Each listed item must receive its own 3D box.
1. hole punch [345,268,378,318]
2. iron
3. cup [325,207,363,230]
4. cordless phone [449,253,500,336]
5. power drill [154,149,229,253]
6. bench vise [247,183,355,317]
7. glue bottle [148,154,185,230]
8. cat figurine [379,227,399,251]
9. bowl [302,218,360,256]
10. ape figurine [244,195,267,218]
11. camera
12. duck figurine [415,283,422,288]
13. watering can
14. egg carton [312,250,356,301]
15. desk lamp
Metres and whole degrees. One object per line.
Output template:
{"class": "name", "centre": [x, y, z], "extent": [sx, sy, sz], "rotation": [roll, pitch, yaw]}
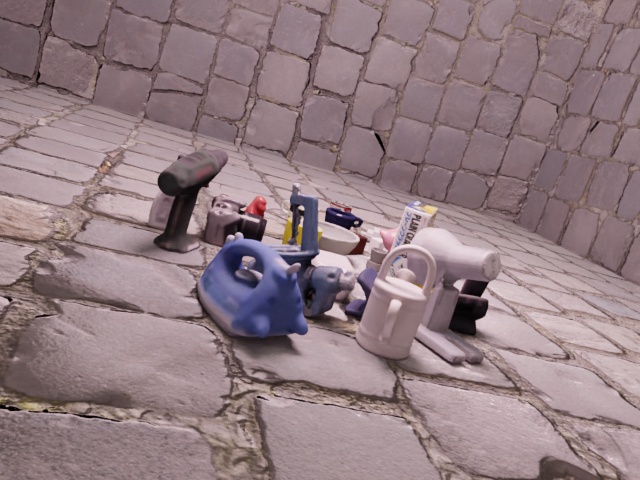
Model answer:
{"class": "hole punch", "centre": [0.116, 0.113, 1.139], "extent": [0.101, 0.091, 0.109], "rotation": [21, 14, 14]}
{"class": "iron", "centre": [-0.119, 0.060, 0.936], "extent": [0.119, 0.141, 0.257], "rotation": [5, 18, -43]}
{"class": "cup", "centre": [0.061, -0.035, 1.656], "extent": [0.118, 0.095, 0.091], "rotation": [13, 14, -21]}
{"class": "cordless phone", "centre": [0.303, 0.100, 1.230], "extent": [0.148, 0.185, 0.094], "rotation": [10, 15, -30]}
{"class": "power drill", "centre": [-0.269, -0.087, 1.188], "extent": [0.075, 0.208, 0.230], "rotation": [20, 13, 9]}
{"class": "bench vise", "centre": [-0.020, 0.017, 1.068], "extent": [0.207, 0.220, 0.121], "rotation": [19, 13, 5]}
{"class": "glue bottle", "centre": [-0.324, -0.106, 1.268], "extent": [0.078, 0.173, 0.037], "rotation": [13, 14, -19]}
{"class": "cat figurine", "centre": [0.222, 0.019, 1.599], "extent": [0.127, 0.118, 0.067], "rotation": [23, 14, 21]}
{"class": "bowl", "centre": [0.014, 0.005, 1.477], "extent": [0.167, 0.075, 0.167], "rotation": [17, 13, -4]}
{"class": "ape figurine", "centre": [-0.168, -0.073, 1.517], "extent": [0.076, 0.092, 0.078], "rotation": [23, 14, 20]}
{"class": "camera", "centre": [-0.194, -0.043, 1.344], "extent": [0.137, 0.101, 0.143], "rotation": [16, 13, -9]}
{"class": "duck figurine", "centre": [0.274, 0.098, 1.416], "extent": [0.077, 0.086, 0.104], "rotation": [18, 13, 1]}
{"class": "watering can", "centre": [0.137, 0.097, 1.003], "extent": [0.101, 0.194, 0.172], "rotation": [15, 14, -12]}
{"class": "egg carton", "centre": [0.018, 0.072, 1.223], "extent": [0.107, 0.069, 0.150], "rotation": [15, 14, -14]}
{"class": "desk lamp", "centre": [0.253, 0.098, 1.113], "extent": [0.118, 0.213, 0.202], "rotation": [7, 17, -38]}
